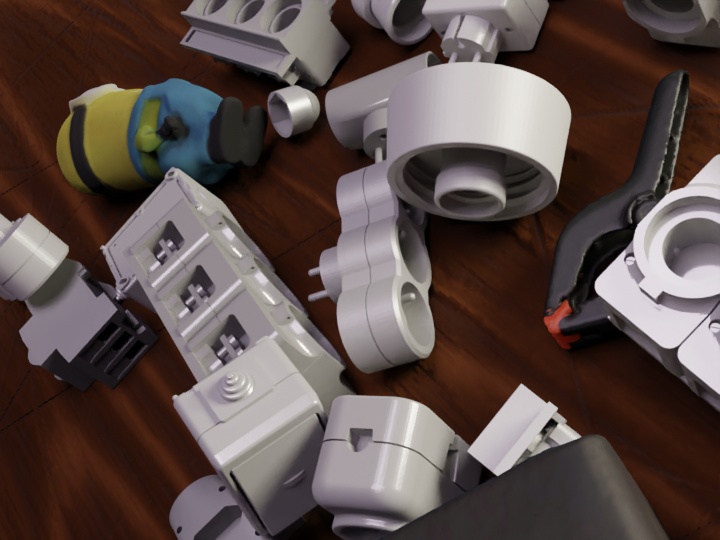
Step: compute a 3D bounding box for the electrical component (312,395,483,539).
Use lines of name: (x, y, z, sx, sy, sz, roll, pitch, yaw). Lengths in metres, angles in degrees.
electrical component: (0.020, 0.109, 0.544, 0.054, 0.095, 0.059, -2, 60, 31)

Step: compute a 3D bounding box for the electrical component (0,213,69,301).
electrical component: (-0.269, -0.019, 0.800, 0.052, 0.074, 0.138, -53, 19, -17)

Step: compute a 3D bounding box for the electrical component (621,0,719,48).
electrical component: (0.186, -0.174, 0.623, 0.050, 0.089, 0.055, 18, 72, 40)

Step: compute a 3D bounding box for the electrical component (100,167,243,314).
electrical component: (-0.130, -0.010, 0.749, 0.096, 0.061, 0.061, -47, 40, 6)

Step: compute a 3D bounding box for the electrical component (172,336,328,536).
electrical component: (-0.049, 0.087, 0.561, 0.062, 0.096, 0.061, -33, 51, -12)

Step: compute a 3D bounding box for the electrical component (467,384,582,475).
electrical component: (0.091, 0.093, 0.524, 0.064, 0.081, 0.042, 37, 86, 14)

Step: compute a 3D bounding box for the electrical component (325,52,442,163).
electrical component: (0.020, -0.099, 0.717, 0.077, 0.043, 0.079, -17, 54, 24)

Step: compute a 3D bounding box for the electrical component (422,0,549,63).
electrical component: (0.077, -0.158, 0.715, 0.066, 0.047, 0.076, 7, 67, 39)

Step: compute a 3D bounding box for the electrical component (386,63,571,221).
electrical component: (0.066, -0.065, 0.624, 0.108, 0.108, 0.060, -6, 64, 31)

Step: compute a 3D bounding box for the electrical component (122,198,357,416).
electrical component: (-0.072, 0.030, 0.662, 0.062, 0.089, 0.150, -43, 47, 3)

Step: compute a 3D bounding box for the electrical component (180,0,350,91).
electrical component: (-0.071, -0.183, 0.819, 0.121, 0.063, 0.078, 25, 77, 41)

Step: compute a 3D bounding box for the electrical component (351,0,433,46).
electrical component: (0.024, -0.192, 0.775, 0.045, 0.045, 0.055, -45, 46, 1)

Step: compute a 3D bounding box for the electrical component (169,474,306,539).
electrical component: (-0.058, 0.143, 0.610, 0.079, 0.043, 0.077, -43, 47, -10)

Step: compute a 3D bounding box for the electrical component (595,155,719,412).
electrical component: (0.193, 0.028, 0.484, 0.089, 0.062, 0.150, -46, 60, 0)

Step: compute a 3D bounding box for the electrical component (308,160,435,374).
electrical component: (0.000, 0.000, 0.659, 0.074, 0.052, 0.138, -18, 53, 24)
